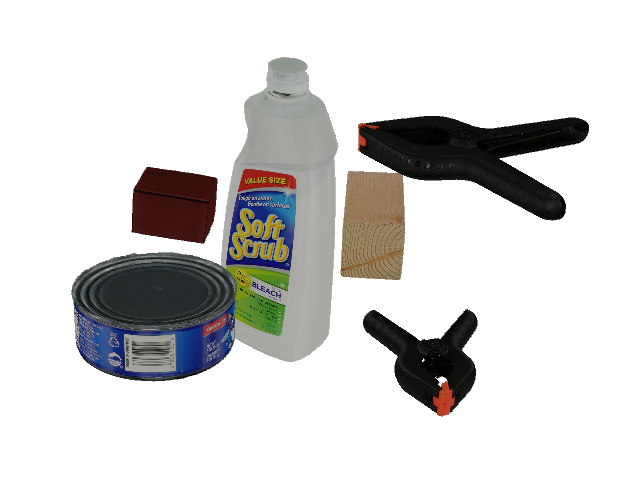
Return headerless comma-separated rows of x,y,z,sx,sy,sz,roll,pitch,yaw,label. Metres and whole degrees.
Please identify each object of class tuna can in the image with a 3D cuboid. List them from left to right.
-0.087,0.039,0.564,0.086,0.034,0.086,2,24,-1,tuna can

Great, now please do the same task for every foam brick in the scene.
-0.147,-0.036,1.085,0.078,0.051,0.053,9,31,3,foam brick

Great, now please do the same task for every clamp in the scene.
0.120,0.114,1.070,0.120,0.039,0.171,-10,30,-9,clamp
0.139,-0.084,0.971,0.210,0.036,0.164,14,35,22,clamp

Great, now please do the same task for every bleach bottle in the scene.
-0.036,-0.027,0.846,0.103,0.251,0.068,25,40,29,bleach bottle

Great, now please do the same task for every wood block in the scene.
0.081,-0.027,1.629,0.091,0.090,0.206,3,25,2,wood block
